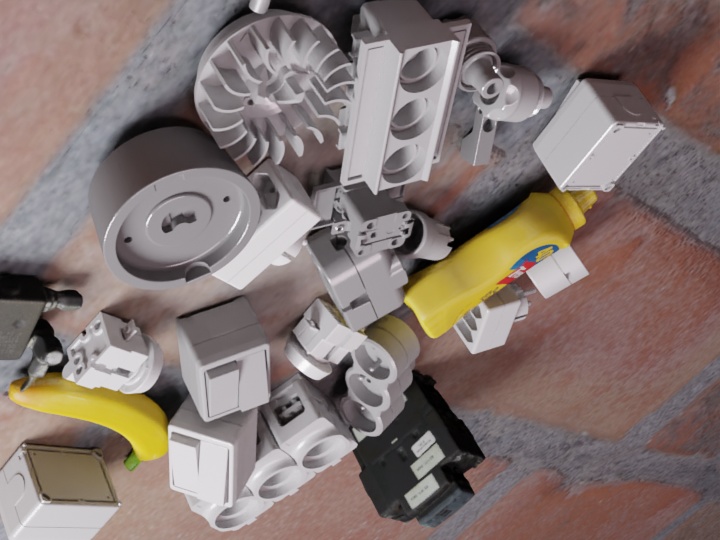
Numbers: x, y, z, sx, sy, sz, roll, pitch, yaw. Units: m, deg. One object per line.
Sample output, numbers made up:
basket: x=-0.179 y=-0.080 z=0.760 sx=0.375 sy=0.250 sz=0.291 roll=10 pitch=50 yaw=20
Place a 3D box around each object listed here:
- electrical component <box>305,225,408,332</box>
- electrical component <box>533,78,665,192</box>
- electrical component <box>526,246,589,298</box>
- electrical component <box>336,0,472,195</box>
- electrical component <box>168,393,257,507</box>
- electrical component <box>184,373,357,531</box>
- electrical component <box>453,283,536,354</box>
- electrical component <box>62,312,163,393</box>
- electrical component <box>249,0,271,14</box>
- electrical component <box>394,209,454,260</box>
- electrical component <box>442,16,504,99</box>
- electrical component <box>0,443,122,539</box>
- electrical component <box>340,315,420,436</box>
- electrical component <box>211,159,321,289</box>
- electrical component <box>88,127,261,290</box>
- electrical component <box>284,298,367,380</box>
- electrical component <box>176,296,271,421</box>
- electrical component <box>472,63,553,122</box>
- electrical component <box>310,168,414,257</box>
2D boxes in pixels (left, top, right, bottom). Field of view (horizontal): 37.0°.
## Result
electrical component: x=0.000 y=0.000 z=0.877 sx=0.059 sy=0.053 sz=0.095 roll=-30 pitch=146 yaw=-5
electrical component: x=0.191 y=-0.109 z=0.893 sx=0.062 sy=0.061 sz=0.096 roll=-3 pitch=144 yaw=-36
electrical component: x=0.181 y=-0.006 z=1.013 sx=0.047 sy=0.055 sz=0.055 roll=-35 pitch=146 yaw=10
electrical component: x=0.023 y=-0.121 z=0.738 sx=0.079 sy=0.063 sz=0.121 roll=-16 pitch=142 yaw=-23
electrical component: x=-0.129 y=0.161 z=0.933 sx=0.061 sy=0.062 sz=0.096 roll=-60 pitch=161 yaw=-51
electrical component: x=-0.088 y=0.178 z=1.021 sx=0.150 sy=0.061 sz=0.089 roll=-35 pitch=146 yaw=4
electrical component: x=0.135 y=0.035 z=1.033 sx=0.077 sy=0.047 sz=0.065 roll=-15 pitch=142 yaw=-24
electrical component: x=-0.185 y=0.067 z=0.823 sx=0.066 sy=0.048 sz=0.055 roll=-45 pitch=136 yaw=18
electrical component: x=-0.052 y=-0.179 z=0.633 sx=0.035 sy=0.035 sz=0.061 roll=-6 pitch=140 yaw=-33
electrical component: x=0.052 y=-0.028 z=0.898 sx=0.040 sy=0.040 sz=0.046 roll=-48 pitch=148 yaw=22
electrical component: x=0.077 y=-0.145 z=0.751 sx=0.043 sy=0.062 sz=0.043 roll=-21 pitch=144 yaw=-16
electrical component: x=-0.252 y=0.191 z=0.907 sx=0.096 sy=0.061 sz=0.061 roll=17 pitch=123 yaw=-48
electrical component: x=0.027 y=0.091 z=1.016 sx=0.074 sy=0.052 sz=0.138 roll=-42 pitch=156 yaw=-36
electrical component: x=-0.067 y=-0.027 z=0.797 sx=0.083 sy=0.047 sz=0.076 roll=-41 pitch=145 yaw=12
electrical component: x=-0.127 y=-0.046 z=0.714 sx=0.108 sy=0.060 sz=0.108 roll=-21 pitch=144 yaw=-16
electrical component: x=-0.033 y=0.062 z=0.936 sx=0.055 sy=0.048 sz=0.066 roll=-49 pitch=143 yaw=10
electrical component: x=-0.110 y=0.081 z=0.884 sx=0.062 sy=0.061 sz=0.096 roll=-19 pitch=143 yaw=-19
electrical component: x=0.120 y=-0.133 z=0.817 sx=0.062 sy=0.043 sz=0.043 roll=-1 pitch=135 yaw=-39
electrical component: x=0.005 y=-0.046 z=0.816 sx=0.081 sy=0.063 sz=0.042 roll=-16 pitch=143 yaw=-24
